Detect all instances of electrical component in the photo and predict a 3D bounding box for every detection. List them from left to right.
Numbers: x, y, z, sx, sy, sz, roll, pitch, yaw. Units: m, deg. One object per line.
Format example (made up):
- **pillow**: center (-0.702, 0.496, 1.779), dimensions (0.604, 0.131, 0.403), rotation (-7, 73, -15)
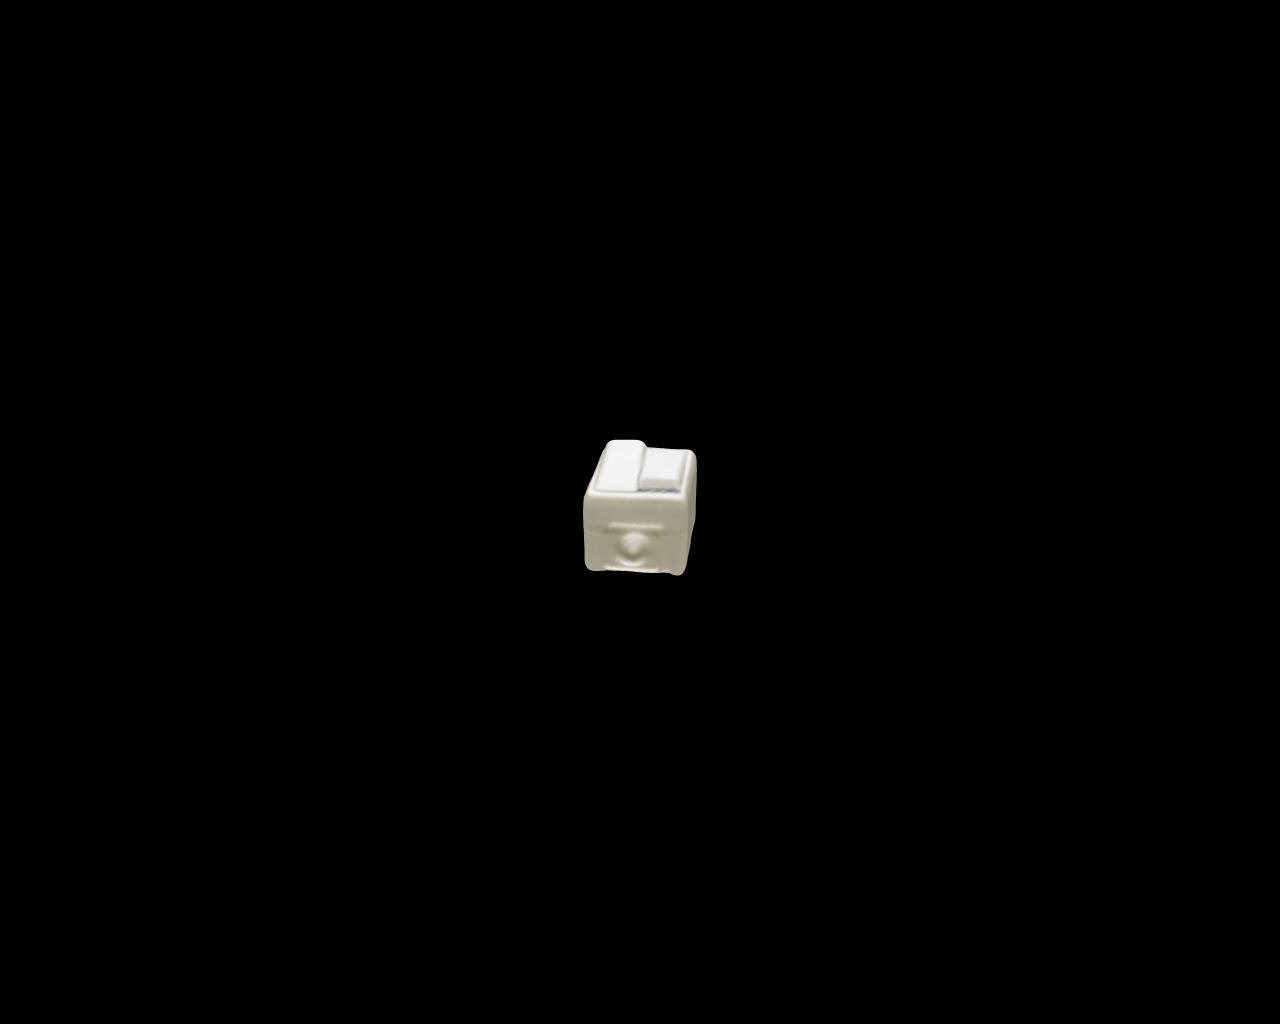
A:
- **electrical component**: center (0.001, -0.003, 0.650), dimensions (0.062, 0.061, 0.096), rotation (3, 26, 7)
